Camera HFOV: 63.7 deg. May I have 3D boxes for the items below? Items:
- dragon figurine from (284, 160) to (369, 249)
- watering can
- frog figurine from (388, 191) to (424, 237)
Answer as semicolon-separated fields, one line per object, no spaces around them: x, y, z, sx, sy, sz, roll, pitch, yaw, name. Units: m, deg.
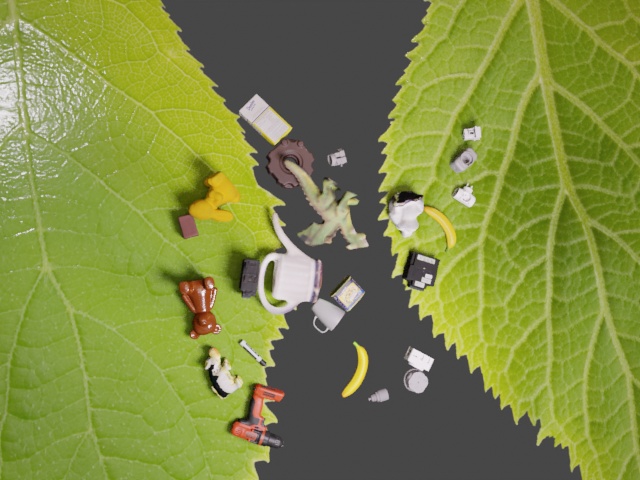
0.006;-0.092;1.828;0.408;0.123;0.243;26;90;-13;dragon figurine
-0.097;0.088;1.791;0.224;0.103;0.349;9;84;-12;watering can
0.323;-0.097;1.912;0.138;0.124;0.156;-27;128;-21;frog figurine
